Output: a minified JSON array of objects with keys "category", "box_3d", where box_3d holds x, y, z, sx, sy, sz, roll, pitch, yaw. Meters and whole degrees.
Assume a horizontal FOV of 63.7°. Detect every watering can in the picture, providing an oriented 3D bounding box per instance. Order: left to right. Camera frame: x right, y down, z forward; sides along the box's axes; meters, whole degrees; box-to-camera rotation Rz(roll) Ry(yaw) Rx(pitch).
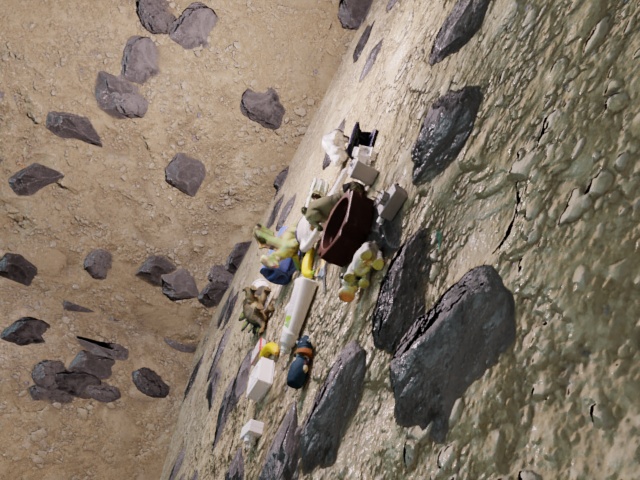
[{"category":"watering can","box_3d":[0.006,-0.097,1.924,0.353,0.103,0.222,-63,11,-22]}]

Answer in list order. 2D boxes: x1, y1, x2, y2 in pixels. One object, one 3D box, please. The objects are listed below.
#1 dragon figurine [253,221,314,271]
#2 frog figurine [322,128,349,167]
[{"category":"dragon figurine","box_3d":[-0.149,-0.018,2.089,0.420,0.242,0.119,-84,18,-49]},{"category":"frog figurine","box_3d":[0.064,-0.373,2.164,0.135,0.123,0.162,60,-142,-65]}]
